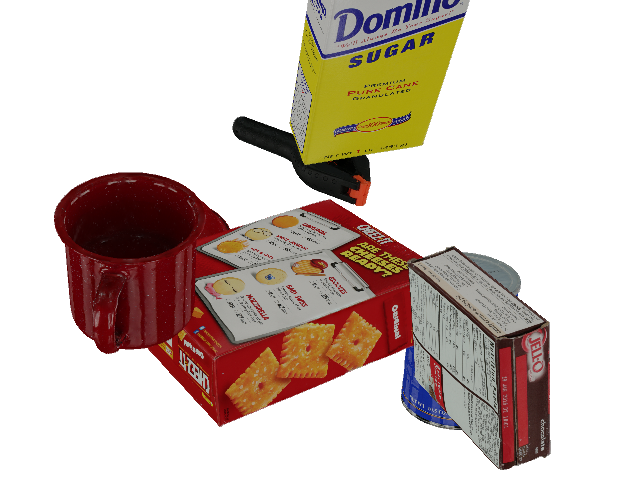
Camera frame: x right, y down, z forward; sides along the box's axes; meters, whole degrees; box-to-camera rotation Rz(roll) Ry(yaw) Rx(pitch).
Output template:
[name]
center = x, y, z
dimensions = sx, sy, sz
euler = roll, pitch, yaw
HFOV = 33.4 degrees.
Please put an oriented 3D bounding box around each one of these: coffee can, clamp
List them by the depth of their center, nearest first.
[coffee can]
center = 0.133, 0.095, 1.027
dimensions = 0.103, 0.140, 0.103
euler = 2, 25, -1
[clamp]
center = -0.013, -0.091, 1.110
dimensions = 0.120, 0.039, 0.172
euler = -13, 39, -22

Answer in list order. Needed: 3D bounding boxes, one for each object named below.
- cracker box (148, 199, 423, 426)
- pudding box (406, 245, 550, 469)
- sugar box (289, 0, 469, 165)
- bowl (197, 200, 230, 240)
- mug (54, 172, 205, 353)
[cracker box]
center = -0.032, 0.051, 0.872
dimensions = 0.213, 0.072, 0.164
euler = -18, 33, -30
[pudding box]
center = 0.093, 0.067, 0.633
dimensions = 0.039, 0.090, 0.114
euler = -15, 27, -19
[sugar box]
center = 0.036, -0.121, 0.687
dimensions = 0.093, 0.048, 0.176
euler = -11, -27, -13
[bowl]
center = -0.170, -0.007, 1.034
dimensions = 0.162, 0.055, 0.162
euler = -6, 40, 5
[mug]
center = -0.122, 0.023, 0.677
dimensions = 0.093, 0.081, 0.117
euler = 6, 39, 0
